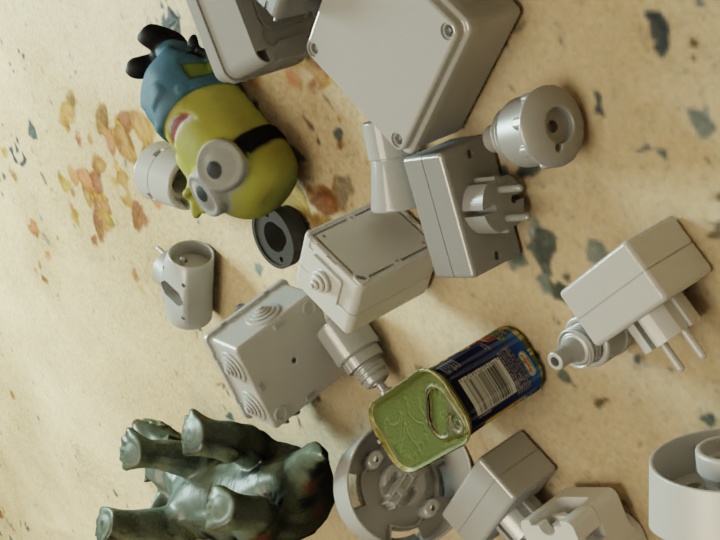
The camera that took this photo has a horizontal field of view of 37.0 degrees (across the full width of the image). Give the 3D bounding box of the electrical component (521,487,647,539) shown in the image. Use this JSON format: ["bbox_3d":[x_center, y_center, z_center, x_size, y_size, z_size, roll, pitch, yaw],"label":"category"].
[{"bbox_3d":[0.157,0.195,0.721,0.050,0.056,0.089,-16,98,54],"label":"electrical component"}]

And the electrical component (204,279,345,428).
[{"bbox_3d":[-0.067,0.069,0.885,0.048,0.100,0.099,15,136,51],"label":"electrical component"}]

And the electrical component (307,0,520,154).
[{"bbox_3d":[0.030,-0.150,0.674,0.108,0.056,0.108,49,142,20],"label":"electrical component"}]

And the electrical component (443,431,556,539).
[{"bbox_3d":[0.112,0.174,0.774,0.075,0.047,0.083,47,141,22],"label":"electrical component"}]

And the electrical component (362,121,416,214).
[{"bbox_3d":[0.024,-0.075,0.741,0.044,0.044,0.065,4,109,51],"label":"electrical component"}]

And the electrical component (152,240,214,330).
[{"bbox_3d":[-0.174,0.005,1.036,0.079,0.043,0.077,38,137,33],"label":"electrical component"}]

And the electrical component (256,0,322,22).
[{"bbox_3d":[-0.040,-0.207,0.692,0.061,0.096,0.061,48,138,21],"label":"electrical component"}]

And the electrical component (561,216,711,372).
[{"bbox_3d":[0.167,0.022,0.612,0.076,0.047,0.065,57,144,11],"label":"electrical component"}]

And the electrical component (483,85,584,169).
[{"bbox_3d":[0.098,-0.082,0.640,0.062,0.048,0.048,-3,109,59],"label":"electrical component"}]

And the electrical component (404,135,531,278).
[{"bbox_3d":[0.078,-0.041,0.685,0.076,0.047,0.083,0,110,52],"label":"electrical component"}]

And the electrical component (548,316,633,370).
[{"bbox_3d":[0.137,0.043,0.650,0.035,0.061,0.035,29,132,39],"label":"electrical component"}]

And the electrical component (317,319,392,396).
[{"bbox_3d":[-0.001,0.066,0.857,0.078,0.040,0.040,55,143,13],"label":"electrical component"}]

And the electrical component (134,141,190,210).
[{"bbox_3d":[-0.167,-0.083,0.966,0.047,0.055,0.055,23,128,38],"label":"electrical component"}]

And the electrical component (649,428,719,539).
[{"bbox_3d":[0.207,0.126,0.586,0.099,0.099,0.064,5,108,50],"label":"electrical component"}]

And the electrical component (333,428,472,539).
[{"bbox_3d":[0.031,0.165,0.832,0.099,0.099,0.064,60,150,6],"label":"electrical component"}]

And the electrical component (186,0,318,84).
[{"bbox_3d":[-0.078,-0.197,0.764,0.057,0.078,0.113,-12,101,51],"label":"electrical component"}]

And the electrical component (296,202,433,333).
[{"bbox_3d":[0.000,0.000,0.768,0.062,0.096,0.061,44,142,26],"label":"electrical component"}]
